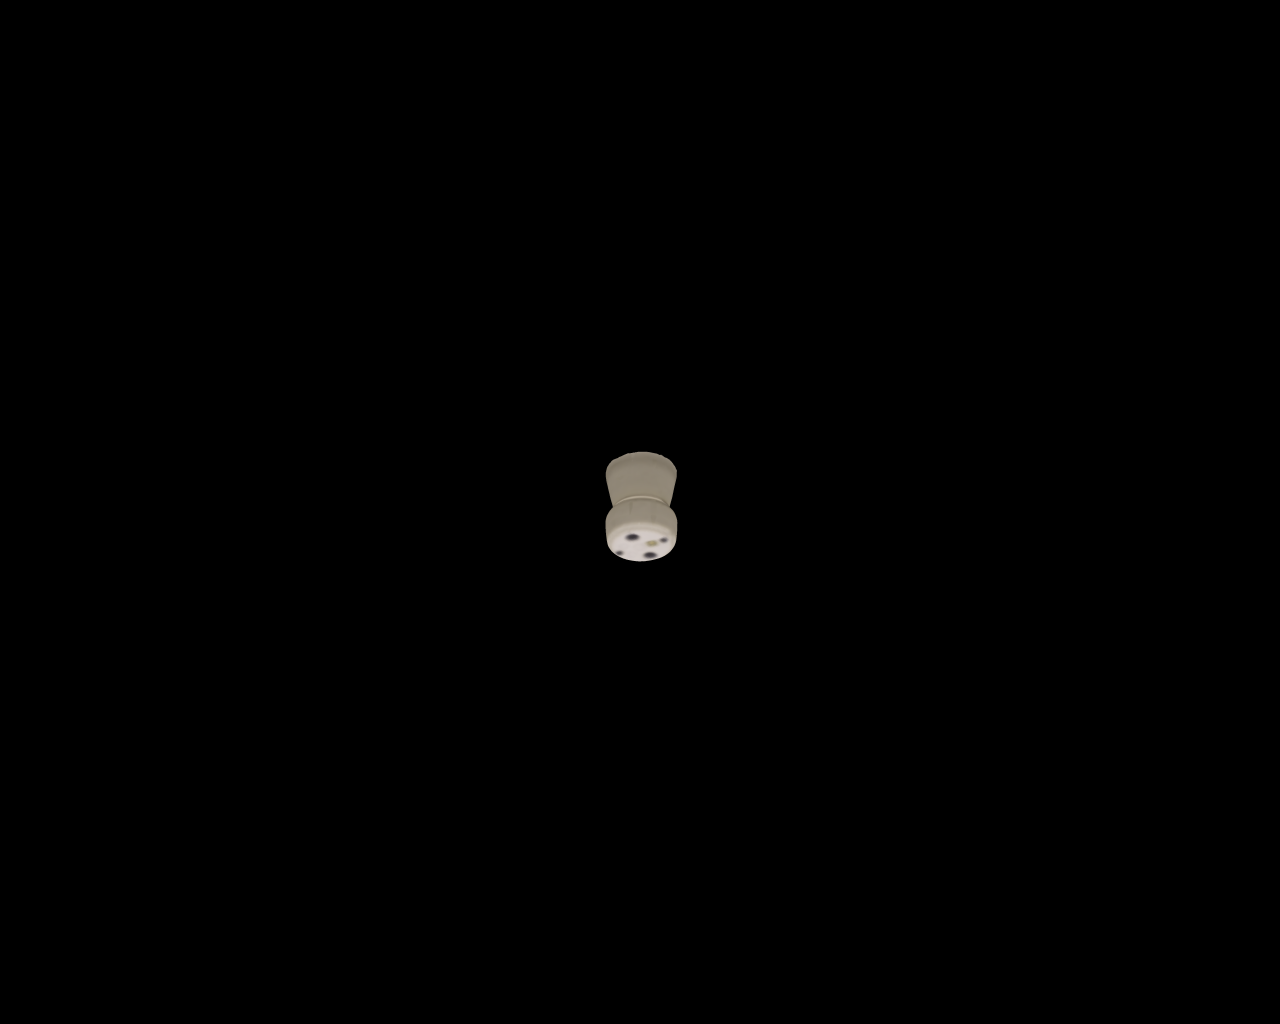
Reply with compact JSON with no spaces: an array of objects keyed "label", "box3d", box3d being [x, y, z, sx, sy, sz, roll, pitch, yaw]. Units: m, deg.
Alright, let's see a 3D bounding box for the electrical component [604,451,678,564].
[{"label":"electrical component","box3d":[0.001,-0.003,0.650,0.045,0.055,0.044,0,-34,0]}]
